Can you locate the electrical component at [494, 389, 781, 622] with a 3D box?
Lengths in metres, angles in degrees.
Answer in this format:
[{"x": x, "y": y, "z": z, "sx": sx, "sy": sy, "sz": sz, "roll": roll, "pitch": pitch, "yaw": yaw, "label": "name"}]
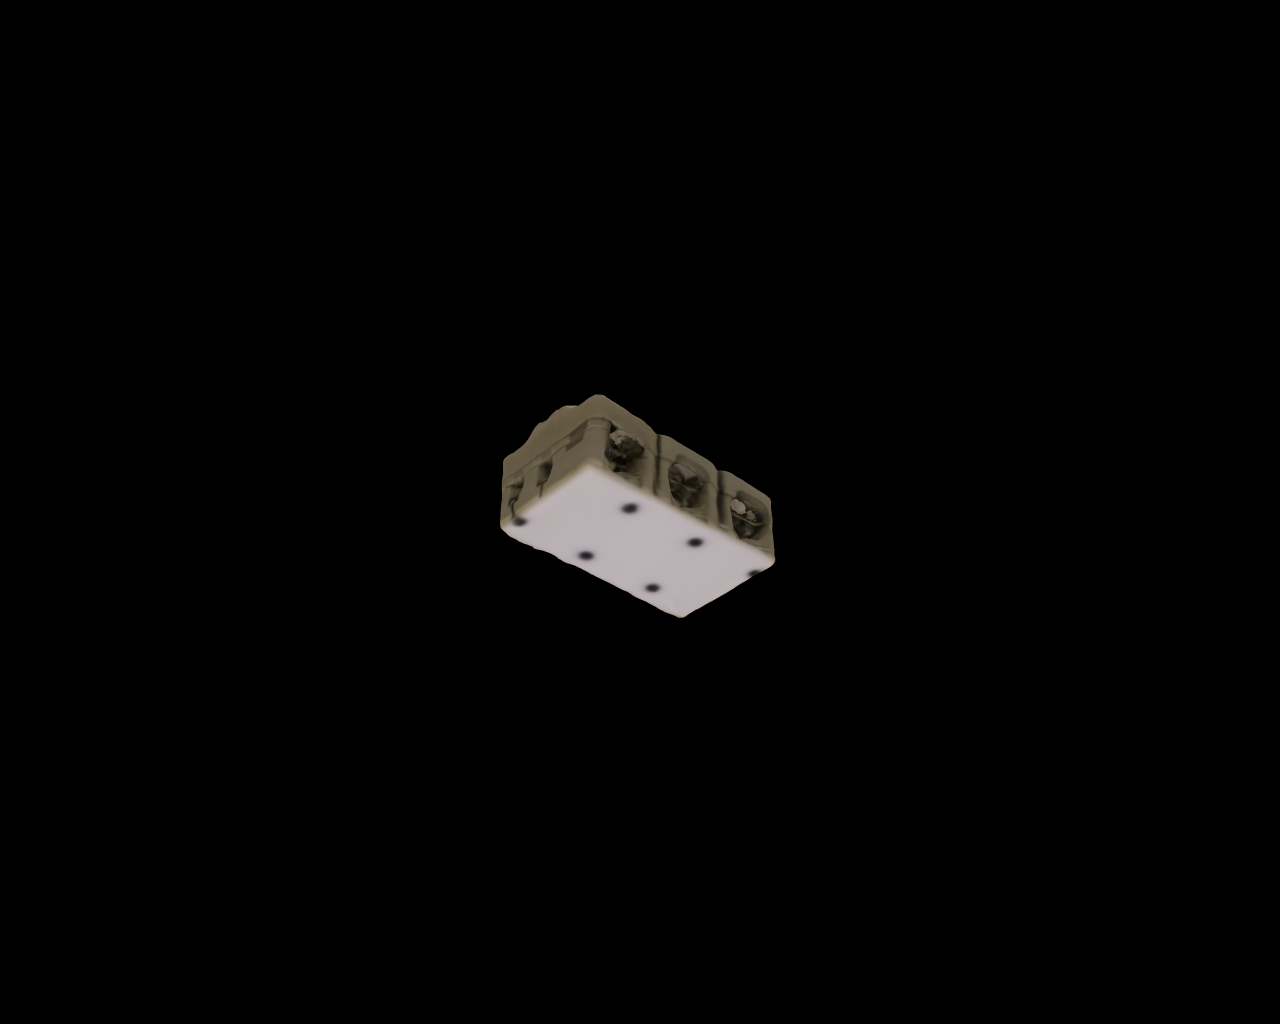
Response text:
[{"x": 0.001, "y": -0.003, "z": 0.650, "sx": 0.150, "sy": 0.062, "sz": 0.089, "roll": 29, "pitch": -46, "yaw": -33, "label": "electrical component"}]
